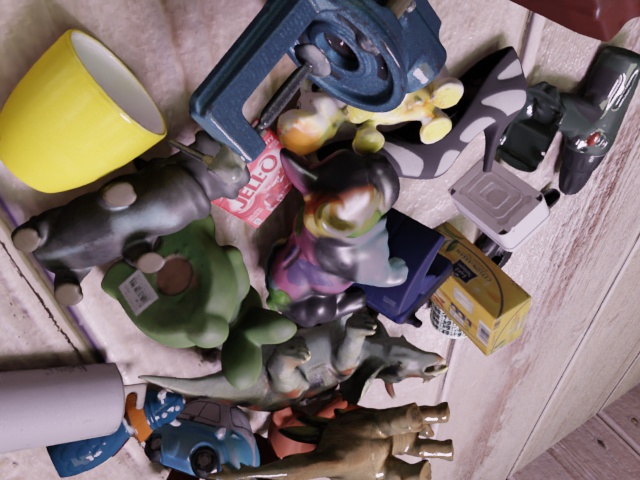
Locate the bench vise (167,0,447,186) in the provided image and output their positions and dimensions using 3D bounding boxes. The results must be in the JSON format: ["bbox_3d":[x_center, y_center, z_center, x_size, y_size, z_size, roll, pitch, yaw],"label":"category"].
[{"bbox_3d":[-0.014,-0.150,0.366,0.240,0.129,0.223,-54,133,-10],"label":"bench vise"}]

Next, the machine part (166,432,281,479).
[{"bbox_3d":[-0.133,0.346,0.749,0.179,0.180,0.055,-25,124,-19],"label":"machine part"}]

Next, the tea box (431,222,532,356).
[{"bbox_3d":[0.209,0.067,0.763,0.068,0.170,0.098,-26,141,-15],"label":"tea box"}]

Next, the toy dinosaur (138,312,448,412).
[{"bbox_3d":[-0.030,0.166,0.709,0.405,0.131,0.192,-9,128,-24],"label":"toy dinosaur"}]

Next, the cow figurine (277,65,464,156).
[{"bbox_3d":[0.037,-0.133,0.502,0.167,0.098,0.068,-11,142,-7],"label":"cow figurine"}]

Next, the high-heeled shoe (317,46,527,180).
[{"bbox_3d":[0.117,-0.142,0.575,0.249,0.086,0.145,-3,105,-25],"label":"high-heeled shoe"}]

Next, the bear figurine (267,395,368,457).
[{"bbox_3d":[0.007,0.325,0.889,0.195,0.132,0.120,14,93,-51],"label":"bear figurine"}]

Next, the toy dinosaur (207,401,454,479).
[{"bbox_3d":[0.054,0.281,0.735,0.199,0.105,0.471,-13,160,28],"label":"toy dinosaur"}]

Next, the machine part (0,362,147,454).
[{"bbox_3d":[-0.286,0.164,0.523,0.243,0.079,0.079,4,124,-42],"label":"machine part"}]

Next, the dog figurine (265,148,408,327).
[{"bbox_3d":[-0.001,-0.002,0.535,0.191,0.108,0.219,-30,155,7],"label":"dog figurine"}]

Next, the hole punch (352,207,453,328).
[{"bbox_3d":[0.088,0.026,0.661,0.116,0.142,0.092,-46,146,-15],"label":"hole punch"}]

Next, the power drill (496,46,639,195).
[{"bbox_3d":[0.343,-0.145,0.742,0.207,0.086,0.231,-9,131,-28],"label":"power drill"}]

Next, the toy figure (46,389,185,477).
[{"bbox_3d":[-0.237,0.218,0.634,0.154,0.058,0.064,-24,145,-27],"label":"toy figure"}]

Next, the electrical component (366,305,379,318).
[{"bbox_3d":[0.104,0.085,0.809,0.063,0.021,0.094,-16,144,-31],"label":"electrical component"}]

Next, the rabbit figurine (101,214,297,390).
[{"bbox_3d":[-0.097,0.061,0.541,0.121,0.159,0.170,-51,157,-2],"label":"rabbit figurine"}]

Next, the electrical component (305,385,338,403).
[{"bbox_3d":[0.007,0.232,0.859,0.102,0.045,0.078,6,121,-43],"label":"electrical component"}]

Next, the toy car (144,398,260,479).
[{"bbox_3d":[-0.144,0.261,0.707,0.109,0.162,0.103,58,47,-49],"label":"toy car"}]

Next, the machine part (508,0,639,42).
[{"bbox_3d":[0.236,-0.277,0.423,0.201,0.202,0.087,-51,143,13],"label":"machine part"}]

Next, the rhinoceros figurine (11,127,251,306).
[{"bbox_3d":[-0.146,-0.023,0.434,0.190,0.112,0.073,-26,111,2],"label":"rhinoceros figurine"}]
